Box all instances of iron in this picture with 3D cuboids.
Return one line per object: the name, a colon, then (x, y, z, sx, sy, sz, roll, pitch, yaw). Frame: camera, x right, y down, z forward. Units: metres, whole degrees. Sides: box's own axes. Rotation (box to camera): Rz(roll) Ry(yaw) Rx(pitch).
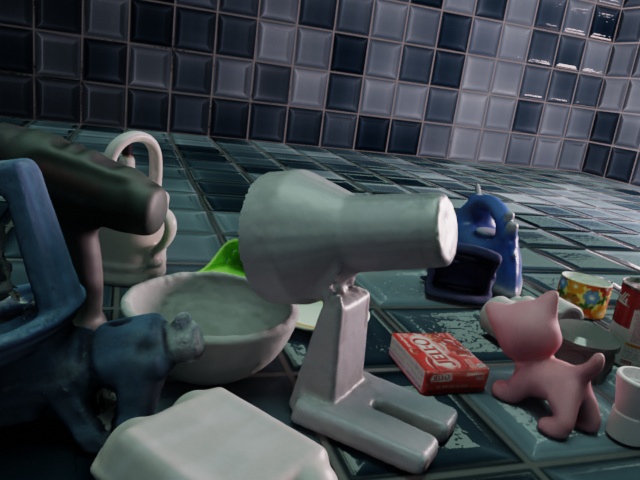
iron: (0.293, -0.007, 0.976, 0.119, 0.141, 0.258, 6, 15, -7)

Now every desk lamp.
desk lamp: (0.029, 0.052, 0.496, 0.202, 0.213, 0.118, 15, 17, 26)

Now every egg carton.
egg carton: (-0.062, 0.154, 0.357, 0.149, 0.069, 0.107, 18, 18, 33)

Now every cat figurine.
cat figurine: (0.219, 0.110, 0.562, 0.067, 0.118, 0.127, -2, 18, -30)

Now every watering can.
watering can: (-0.256, -0.047, 0.753, 0.172, 0.194, 0.101, 10, 16, 9)

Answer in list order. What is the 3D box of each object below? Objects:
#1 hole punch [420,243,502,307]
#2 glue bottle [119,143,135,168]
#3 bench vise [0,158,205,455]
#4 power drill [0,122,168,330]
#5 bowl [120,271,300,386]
hole punch: (0.210, 0.040, 0.861, 0.108, 0.091, 0.101, 10, 16, 9)
glue bottle: (-0.286, -0.065, 0.841, 0.037, 0.173, 0.078, 8, 15, 3)
bench vise: (-0.194, 0.040, 0.420, 0.208, 0.220, 0.121, 0, 17, -25)
power drill: (-0.270, -0.006, 0.570, 0.229, 0.208, 0.075, 8, 15, 3)
bowl: (-0.106, 0.091, 0.552, 0.167, 0.075, 0.167, 7, 15, -2)
